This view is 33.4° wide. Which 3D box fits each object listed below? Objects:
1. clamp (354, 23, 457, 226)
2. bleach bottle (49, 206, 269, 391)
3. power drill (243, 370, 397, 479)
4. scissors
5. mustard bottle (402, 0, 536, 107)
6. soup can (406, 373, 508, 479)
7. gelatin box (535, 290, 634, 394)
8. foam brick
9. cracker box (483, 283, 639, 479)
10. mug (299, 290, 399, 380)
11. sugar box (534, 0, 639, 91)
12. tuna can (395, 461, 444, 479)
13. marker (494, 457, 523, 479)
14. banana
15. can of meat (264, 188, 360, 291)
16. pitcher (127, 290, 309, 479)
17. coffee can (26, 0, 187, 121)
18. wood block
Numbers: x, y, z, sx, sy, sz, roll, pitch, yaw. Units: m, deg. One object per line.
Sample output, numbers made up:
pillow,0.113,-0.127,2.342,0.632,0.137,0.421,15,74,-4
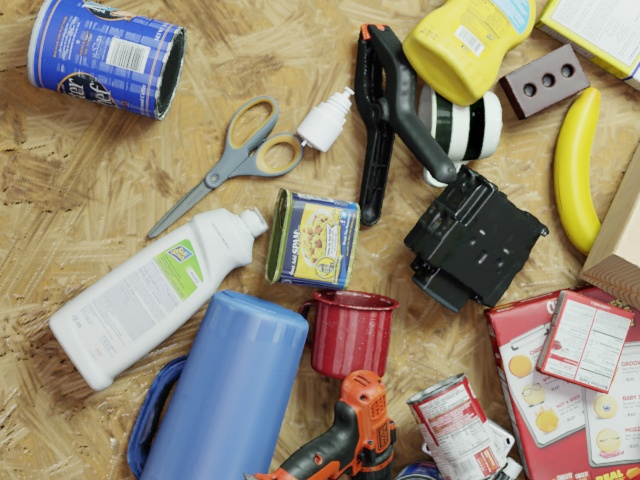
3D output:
clamp,0.069,-0.124,1.121,0.036,0.165,0.210,-3,70,-31
bleach bottle,-0.162,0.052,1.150,0.251,0.068,0.102,-34,94,0
power drill,0.004,0.245,1.085,0.057,0.187,0.184,24,137,36
scissors,-0.095,-0.062,1.165,0.096,0.016,0.202,33,93,0
mustard bottle,0.169,-0.231,1.099,0.096,0.058,0.191,42,62,-7
soup can,0.140,0.196,1.087,0.068,0.068,0.102,-26,85,3
gelatin box,0.268,0.104,1.085,0.073,0.030,0.089,18,91,-1
foam brick,0.238,-0.167,1.132,0.078,0.051,0.053,-27,92,2
cracker box,0.280,0.159,1.137,0.164,0.072,0.214,-14,91,0
mug,0.024,0.099,1.140,0.117,0.093,0.081,11,99,32
sugar box,0.328,-0.222,1.131,0.176,0.048,0.093,32,93,-4
tuna can,0.112,0.280,1.128,0.086,0.033,0.086,5,103,23
marker,0.175,0.286,1.133,0.020,0.020,0.121,32,91,0
banana,0.283,-0.062,1.146,0.069,0.037,0.198,-13,94,-15
can of meat,-0.007,0.001,1.137,0.083,0.057,0.102,9,94,-14
pitcher,-0.107,0.178,1.126,0.149,0.145,0.243,18,91,-10
coffee can,-0.221,-0.193,1.119,0.140,0.103,0.103,16,93,1
wood block,0.355,-0.038,1.081,0.091,0.090,0.206,29,71,-1
